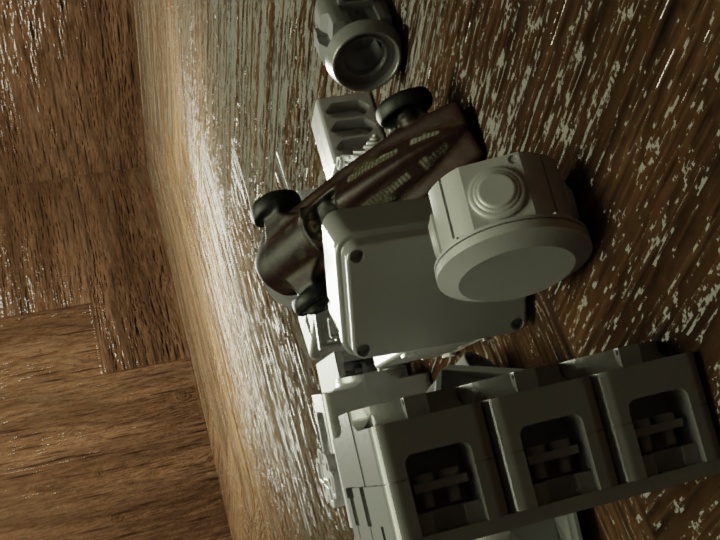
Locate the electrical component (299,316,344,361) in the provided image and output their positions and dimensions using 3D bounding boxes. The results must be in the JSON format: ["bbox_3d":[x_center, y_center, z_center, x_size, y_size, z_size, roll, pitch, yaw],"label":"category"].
[{"bbox_3d":[-0.028,0.036,1.043,0.095,0.054,0.059,99,157,-52],"label":"electrical component"}]

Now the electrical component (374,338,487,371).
[{"bbox_3d":[0.041,0.032,0.754,0.096,0.062,0.061,134,125,-73],"label":"electrical component"}]

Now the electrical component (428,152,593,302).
[{"bbox_3d":[0.075,-0.020,0.552,0.080,0.080,0.051,107,155,-61],"label":"electrical component"}]

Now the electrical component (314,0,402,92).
[{"bbox_3d":[-0.002,-0.168,0.793,0.057,0.058,0.078,-110,17,-44],"label":"electrical component"}]

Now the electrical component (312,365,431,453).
[{"bbox_3d":[0.011,0.110,0.865,0.050,0.089,0.055,150,109,-75],"label":"electrical component"}]

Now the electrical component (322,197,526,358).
[{"bbox_3d":[0.039,0.002,0.637,0.057,0.113,0.078,-123,26,-64],"label":"electrical component"}]

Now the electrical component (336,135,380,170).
[{"bbox_3d":[0.021,-0.051,0.788,0.062,0.061,0.096,-160,68,-71],"label":"electrical component"}]

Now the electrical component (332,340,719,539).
[{"bbox_3d":[0.071,0.079,0.486,0.089,0.150,0.061,135,123,-73],"label":"electrical component"}]

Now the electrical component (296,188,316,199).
[{"bbox_3d":[-0.023,-0.024,0.966,0.096,0.062,0.061,99,157,-52],"label":"electrical component"}]

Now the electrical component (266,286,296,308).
[{"bbox_3d":[-0.059,-0.005,1.088,0.051,0.080,0.080,-111,17,-55],"label":"electrical component"}]

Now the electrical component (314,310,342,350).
[{"bbox_3d":[0.000,0.000,0.856,0.063,0.079,0.121,-154,56,-74],"label":"electrical component"}]

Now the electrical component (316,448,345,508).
[{"bbox_3d":[-0.007,0.200,1.067,0.078,0.057,0.058,-170,71,-75],"label":"electrical component"}]

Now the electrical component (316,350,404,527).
[{"bbox_3d":[0.014,0.144,0.936,0.089,0.062,0.150,136,123,-73],"label":"electrical component"}]

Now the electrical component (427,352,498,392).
[{"bbox_3d":[0.063,0.090,0.697,0.077,0.044,0.079,-54,3,16],"label":"electrical component"}]

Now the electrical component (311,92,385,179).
[{"bbox_3d":[-0.011,-0.098,0.897,0.076,0.047,0.065,109,148,-63],"label":"electrical component"}]
